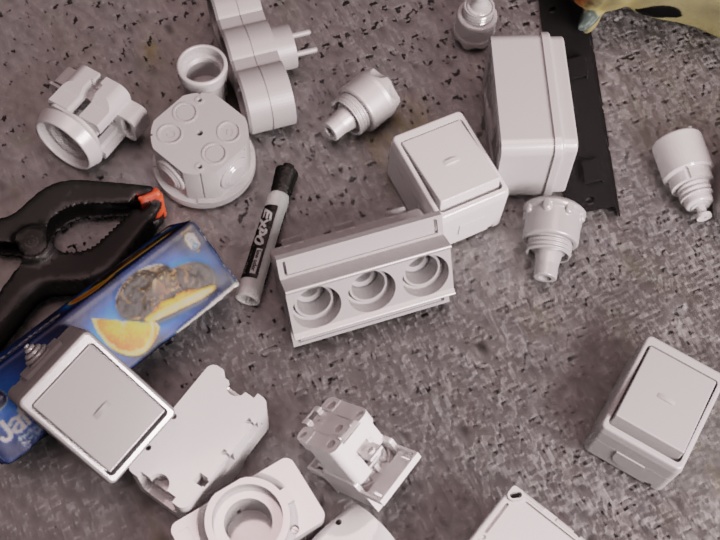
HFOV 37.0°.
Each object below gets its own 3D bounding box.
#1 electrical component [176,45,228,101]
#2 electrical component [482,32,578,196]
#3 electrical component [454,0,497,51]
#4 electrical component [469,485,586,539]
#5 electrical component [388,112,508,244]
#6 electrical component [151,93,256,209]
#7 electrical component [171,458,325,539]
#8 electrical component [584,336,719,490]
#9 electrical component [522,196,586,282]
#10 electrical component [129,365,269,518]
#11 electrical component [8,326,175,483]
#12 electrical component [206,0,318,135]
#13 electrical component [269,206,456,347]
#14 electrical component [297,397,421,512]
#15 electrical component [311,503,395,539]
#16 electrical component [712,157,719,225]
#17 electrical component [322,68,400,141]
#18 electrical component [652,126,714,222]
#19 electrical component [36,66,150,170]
[{"bbox_3d":[-0.125,-0.151,0.863,0.040,0.046,0.040,1,64,-2],"label":"electrical component"},{"bbox_3d":[0.131,-0.121,0.842,0.057,0.078,0.113,-2,64,0],"label":"electrical component"},{"bbox_3d":[0.098,-0.212,0.894,0.035,0.061,0.035,1,64,-2],"label":"electrical component"},{"bbox_3d":[0.092,0.199,0.694,0.062,0.061,0.096,37,68,14],"label":"electrical component"},{"bbox_3d":[0.064,-0.075,0.826,0.062,0.061,0.096,-23,67,-13],"label":"electrical component"},{"bbox_3d":[-0.122,-0.092,0.832,0.080,0.051,0.080,1,64,-2],"label":"electrical component"},{"bbox_3d":[-0.072,0.169,0.704,0.089,0.055,0.050,-29,69,-15],"label":"electrical component"},{"bbox_3d":[0.209,0.093,0.751,0.062,0.061,0.096,29,66,11],"label":"electrical component"},{"bbox_3d":[0.144,-0.022,0.814,0.048,0.048,0.062,11,71,3],"label":"electrical component"},{"bbox_3d":[-0.106,0.119,0.726,0.050,0.055,0.089,33,67,13],"label":"electrical component"},{"bbox_3d":[-0.174,0.080,0.679,0.096,0.061,0.061,46,73,-18],"label":"electrical component"},{"bbox_3d":[-0.072,-0.178,0.875,0.074,0.052,0.138,-15,65,-10],"label":"electrical component"},{"bbox_3d":[0.000,0.000,0.782,0.121,0.078,0.063,-16,37,-10],"label":"electrical component"},{"bbox_3d":[-0.005,0.121,0.719,0.081,0.063,0.042,10,52,51],"label":"electrical component"},{"bbox_3d":[-0.003,0.206,0.696,0.079,0.043,0.077,40,69,16],"label":"electrical component"},{"bbox_3d":[0.307,-0.069,0.825,0.051,0.080,0.080,12,64,-3],"label":"electrical component"},{"bbox_3d":[-0.002,-0.128,0.859,0.062,0.043,0.043,-41,72,-18],"label":"electrical component"},{"bbox_3d":[0.259,-0.075,0.846,0.040,0.040,0.078,-9,65,-7],"label":"electrical component"},{"bbox_3d":[-0.213,-0.116,0.836,0.078,0.058,0.057,29,63,12],"label":"electrical component"}]
